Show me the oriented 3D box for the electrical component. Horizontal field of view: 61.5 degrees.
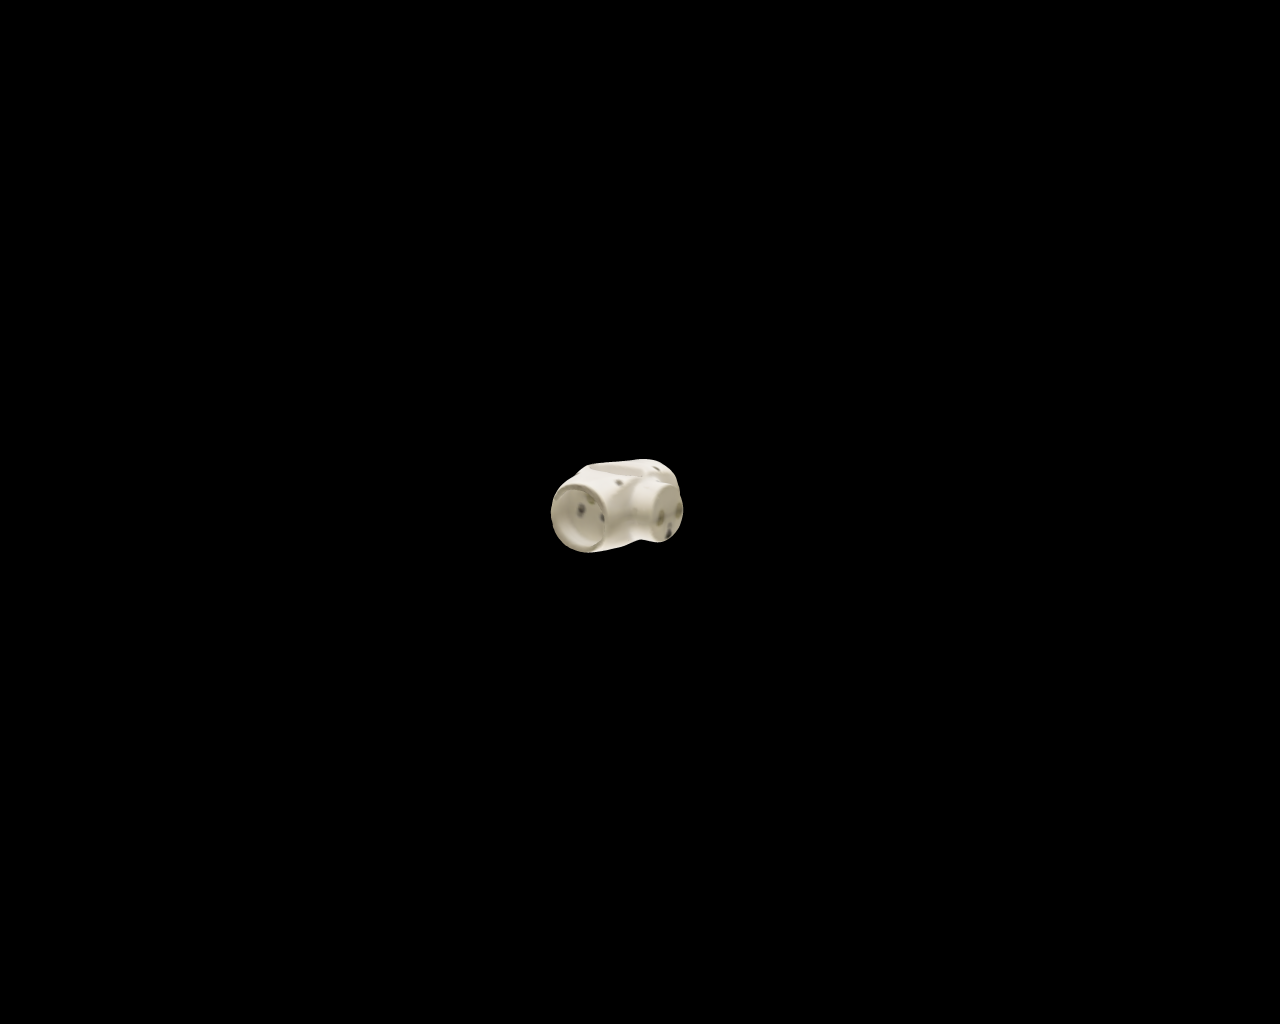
[{"bbox_3d":[0.001,-0.003,0.650,0.079,0.043,0.077,11,19,34],"label":"electrical component"}]
